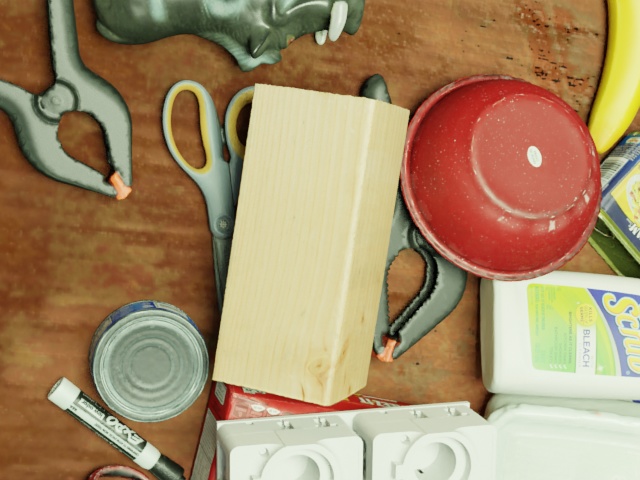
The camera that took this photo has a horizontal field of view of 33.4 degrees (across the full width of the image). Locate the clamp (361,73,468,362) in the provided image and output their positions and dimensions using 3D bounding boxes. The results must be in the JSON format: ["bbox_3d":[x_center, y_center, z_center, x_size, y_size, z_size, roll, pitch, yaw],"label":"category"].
[{"bbox_3d":[0.071,-0.013,0.814,0.164,0.036,0.210,27,85,-15],"label":"clamp"}]

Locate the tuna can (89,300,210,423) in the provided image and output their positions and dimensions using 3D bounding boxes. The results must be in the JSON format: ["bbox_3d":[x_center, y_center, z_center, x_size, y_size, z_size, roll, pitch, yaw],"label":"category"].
[{"bbox_3d":[-0.124,0.089,0.776,0.086,0.034,0.086,-2,97,-14],"label":"tuna can"}]

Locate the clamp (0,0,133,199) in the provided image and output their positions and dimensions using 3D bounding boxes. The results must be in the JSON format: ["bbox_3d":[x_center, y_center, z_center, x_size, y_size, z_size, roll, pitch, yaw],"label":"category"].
[{"bbox_3d":[-0.179,-0.107,0.737,0.120,0.039,0.171,-44,109,0],"label":"clamp"}]

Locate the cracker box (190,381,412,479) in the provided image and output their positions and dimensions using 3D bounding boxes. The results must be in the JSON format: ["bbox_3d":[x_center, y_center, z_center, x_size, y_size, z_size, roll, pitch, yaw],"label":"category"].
[{"bbox_3d":[-0.019,0.218,0.800,0.164,0.072,0.214,13,94,-16],"label":"cracker box"}]

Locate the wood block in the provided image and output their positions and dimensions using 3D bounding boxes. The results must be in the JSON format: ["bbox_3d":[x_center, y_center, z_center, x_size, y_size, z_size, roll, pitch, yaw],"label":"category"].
[{"bbox_3d":[-0.004,0.001,0.753,0.091,0.090,0.206,10,95,19],"label":"wood block"}]

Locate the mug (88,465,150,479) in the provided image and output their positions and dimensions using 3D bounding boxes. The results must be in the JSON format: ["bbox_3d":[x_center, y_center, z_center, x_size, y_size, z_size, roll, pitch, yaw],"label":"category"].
[{"bbox_3d":[-0.146,0.220,0.766,0.081,0.093,0.117,13,57,-21],"label":"mug"}]

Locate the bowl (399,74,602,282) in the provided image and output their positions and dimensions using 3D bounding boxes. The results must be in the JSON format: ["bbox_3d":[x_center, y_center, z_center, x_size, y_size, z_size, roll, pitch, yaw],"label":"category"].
[{"bbox_3d":[0.142,-0.053,0.772,0.162,0.055,0.162,3,77,-13],"label":"bowl"}]

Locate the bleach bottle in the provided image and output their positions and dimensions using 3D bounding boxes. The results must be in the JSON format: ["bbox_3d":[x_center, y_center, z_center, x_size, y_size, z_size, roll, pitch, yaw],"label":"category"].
[{"bbox_3d":[0.251,0.070,0.811,0.251,0.068,0.102,1,79,-1],"label":"bleach bottle"}]

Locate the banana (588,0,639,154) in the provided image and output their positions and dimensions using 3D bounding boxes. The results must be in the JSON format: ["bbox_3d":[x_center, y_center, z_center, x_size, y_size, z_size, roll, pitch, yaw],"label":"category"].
[{"bbox_3d":[0.232,-0.170,0.840,0.069,0.037,0.198,-9,98,5],"label":"banana"}]

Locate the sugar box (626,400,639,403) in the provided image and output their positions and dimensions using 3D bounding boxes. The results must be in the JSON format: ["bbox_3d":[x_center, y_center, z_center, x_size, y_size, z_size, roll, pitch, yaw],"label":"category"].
[{"bbox_3d":[0.285,0.080,0.877,0.176,0.048,0.093,-36,104,-9],"label":"sugar box"}]

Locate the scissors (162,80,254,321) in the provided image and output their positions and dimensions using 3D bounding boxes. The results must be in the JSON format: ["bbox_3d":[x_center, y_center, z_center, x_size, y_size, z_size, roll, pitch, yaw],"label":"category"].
[{"bbox_3d":[-0.056,-0.025,0.790,0.096,0.016,0.202,-21,102,-12],"label":"scissors"}]

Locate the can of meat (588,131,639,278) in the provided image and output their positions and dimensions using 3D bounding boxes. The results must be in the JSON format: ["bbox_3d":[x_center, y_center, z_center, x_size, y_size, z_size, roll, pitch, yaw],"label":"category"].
[{"bbox_3d":[0.256,-0.024,0.851,0.084,0.057,0.102,-46,105,-7],"label":"can of meat"}]

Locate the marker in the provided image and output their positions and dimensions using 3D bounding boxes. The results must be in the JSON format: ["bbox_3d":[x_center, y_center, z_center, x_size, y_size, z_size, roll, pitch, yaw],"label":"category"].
[{"bbox_3d":[-0.147,0.144,0.785,0.121,0.020,0.020,41,85,-15],"label":"marker"}]
